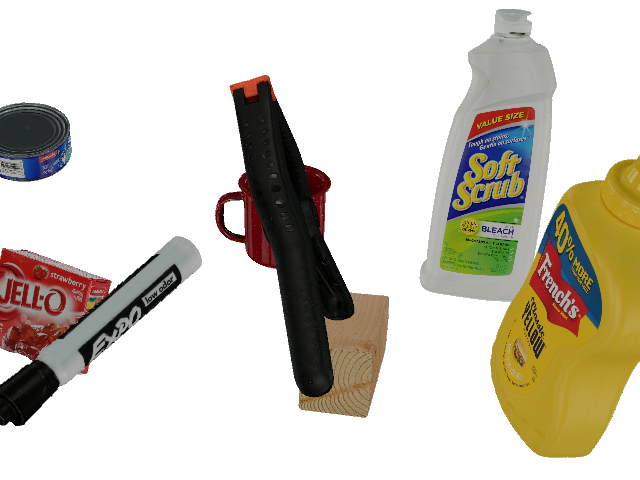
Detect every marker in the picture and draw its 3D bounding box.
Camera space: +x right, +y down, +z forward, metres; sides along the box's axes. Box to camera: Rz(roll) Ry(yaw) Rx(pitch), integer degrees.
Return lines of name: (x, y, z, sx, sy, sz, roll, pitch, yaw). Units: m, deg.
marker: (-0.097, 0.038, 0.467, 0.020, 0.020, 0.121, 0, 33, 43)

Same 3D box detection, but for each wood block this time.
wood block: (0.035, 0.146, 1.419, 0.091, 0.090, 0.206, 6, 18, 8)

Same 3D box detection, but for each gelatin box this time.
gelatin box: (-0.206, 0.052, 0.793, 0.089, 0.073, 0.030, 17, 3, 25)

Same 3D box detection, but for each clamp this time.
clamp: (-0.018, -0.010, 0.748, 0.036, 0.210, 0.164, -15, 6, 10)

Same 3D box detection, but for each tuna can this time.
tuna can: (-0.284, -0.095, 1.030, 0.086, 0.034, 0.086, 3, 42, -3)

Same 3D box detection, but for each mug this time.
mug: (-0.049, -0.023, 1.086, 0.117, 0.081, 0.093, -2, 28, -5)

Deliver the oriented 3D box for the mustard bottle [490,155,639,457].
mustard bottle: (0.148, 0.026, 0.573, 0.058, 0.192, 0.096, 3, 44, -12)

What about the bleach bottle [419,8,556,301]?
bleach bottle: (0.147, -0.075, 0.934, 0.103, 0.251, 0.068, 7, 21, 12)
